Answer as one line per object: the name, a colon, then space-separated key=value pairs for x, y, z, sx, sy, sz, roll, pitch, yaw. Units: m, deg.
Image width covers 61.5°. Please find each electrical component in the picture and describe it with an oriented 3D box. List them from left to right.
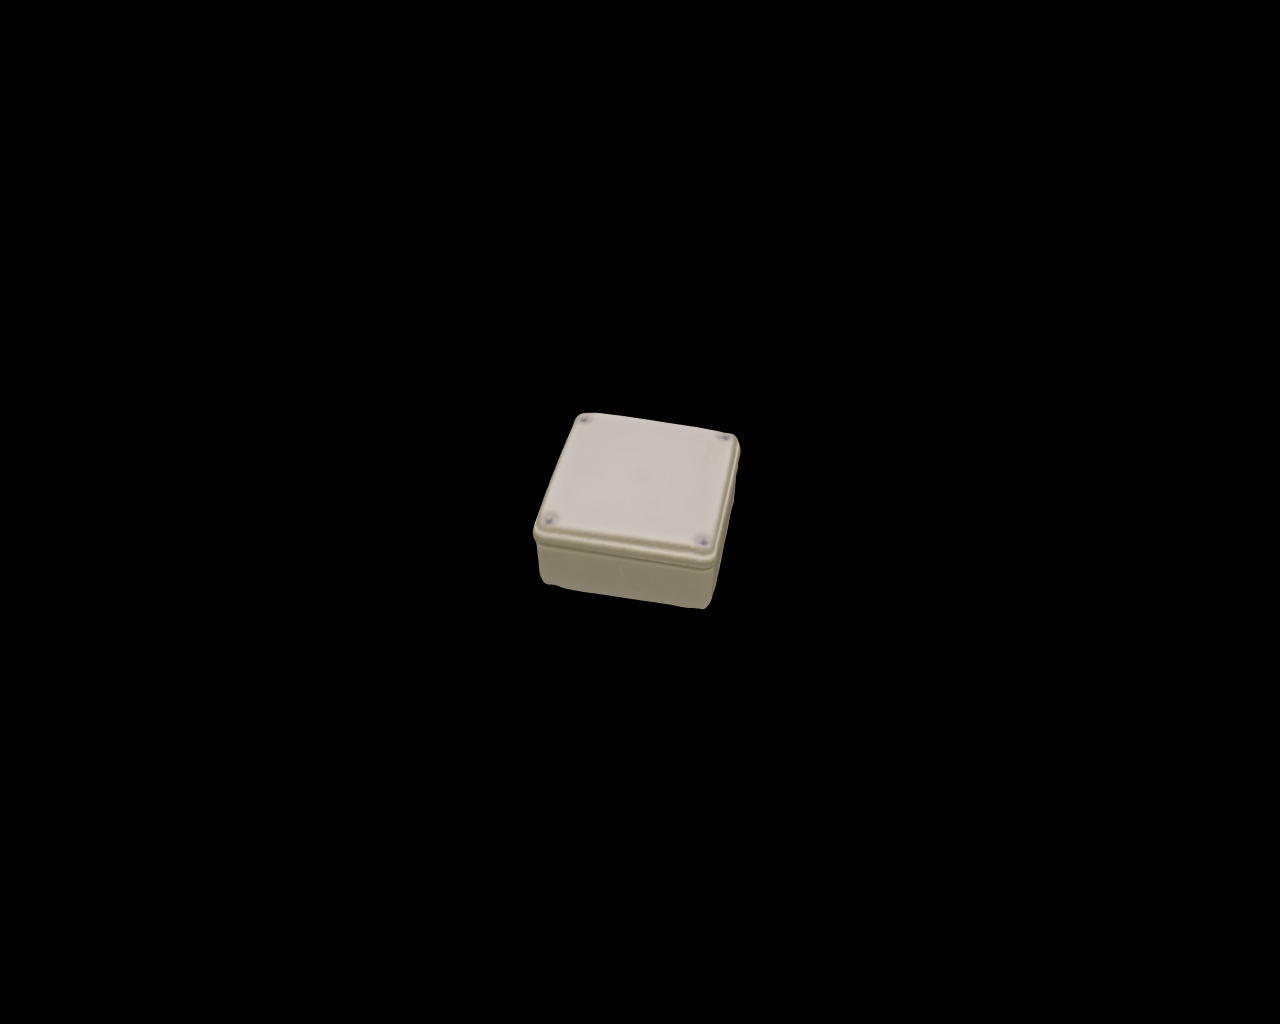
electrical component: x=0.001 y=-0.003 z=0.650 sx=0.109 sy=0.109 sz=0.056 roll=9 pitch=-43 yaw=8
